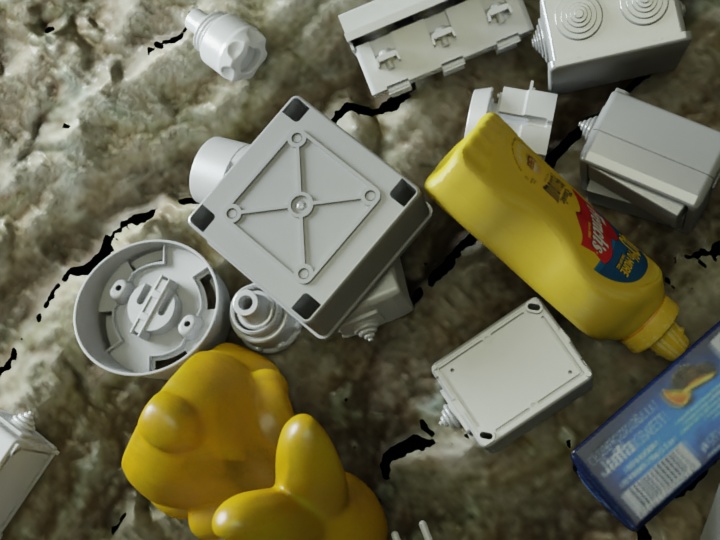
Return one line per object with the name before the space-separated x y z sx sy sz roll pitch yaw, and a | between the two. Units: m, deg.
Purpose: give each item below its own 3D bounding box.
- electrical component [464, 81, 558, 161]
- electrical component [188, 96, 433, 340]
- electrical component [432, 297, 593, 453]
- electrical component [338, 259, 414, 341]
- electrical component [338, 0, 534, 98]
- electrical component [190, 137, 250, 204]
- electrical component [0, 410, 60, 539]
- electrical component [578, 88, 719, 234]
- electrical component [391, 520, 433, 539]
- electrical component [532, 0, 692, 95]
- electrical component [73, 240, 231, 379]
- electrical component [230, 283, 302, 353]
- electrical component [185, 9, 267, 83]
electrical component | 0.101 -0.097 0.731 0.055 0.048 0.066 11 78 7
electrical component | -0.030 -0.032 0.670 0.109 0.056 0.108 39 87 18
electrical component | 0.092 0.072 0.681 0.096 0.061 0.061 -34 71 2
electrical component | 0.000 0.000 0.719 0.061 0.061 0.096 -22 72 6
electrical component | 0.055 -0.168 0.749 0.121 0.078 0.063 -21 94 6
electrical component | -0.087 -0.064 0.760 0.047 0.055 0.055 19 81 20
electrical component | -0.262 0.133 0.743 0.061 0.061 0.096 32 84 18
electrical component | 0.182 -0.069 0.697 0.096 0.061 0.061 26 83 17
electrical component | 0.043 0.194 0.662 0.066 0.047 0.076 -22 81 6
electrical component | 0.164 -0.155 0.705 0.100 0.100 0.048 -11 87 10
electrical component | -0.140 0.029 0.742 0.099 0.064 0.099 -3 75 12
electrical component | -0.068 0.029 0.727 0.048 0.062 0.048 -3 75 12
electrical component | -0.103 -0.171 0.796 0.062 0.043 0.043 38 86 20
